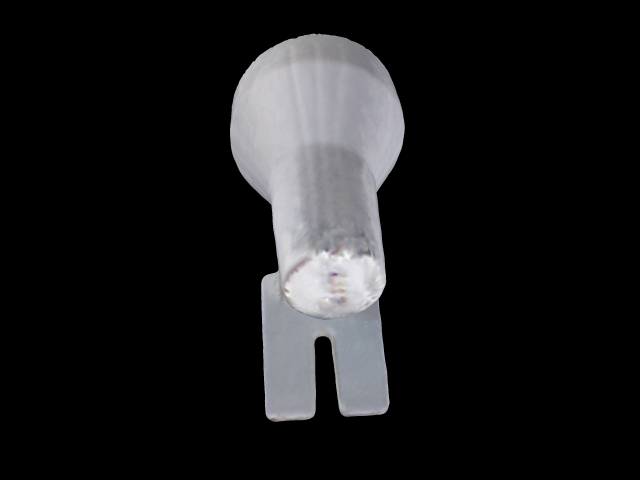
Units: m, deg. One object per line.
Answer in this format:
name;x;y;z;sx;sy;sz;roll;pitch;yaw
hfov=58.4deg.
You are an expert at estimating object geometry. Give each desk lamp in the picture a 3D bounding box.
desk lamp;0.004;0.001;0.400;0.118;0.213;0.203;-4;62;-2
